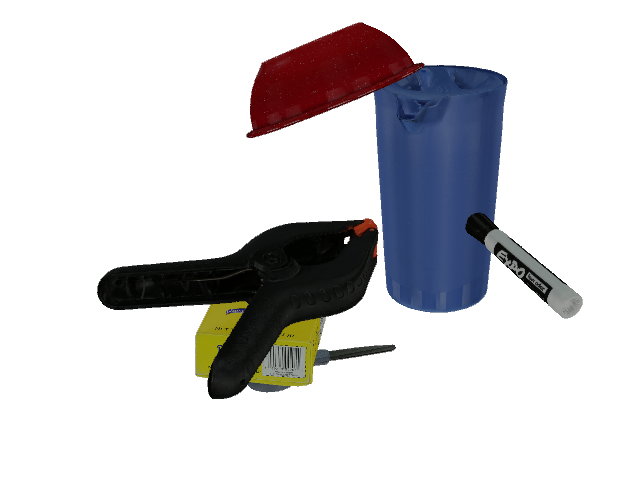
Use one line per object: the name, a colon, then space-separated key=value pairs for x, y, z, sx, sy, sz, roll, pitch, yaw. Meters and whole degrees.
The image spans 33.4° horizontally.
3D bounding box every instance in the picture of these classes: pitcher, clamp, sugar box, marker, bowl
pitcher: x=0.127 y=-0.058 z=1.108 sx=0.149 sy=0.243 sz=0.145 roll=-8 pitch=23 yaw=-16
clamp: x=-0.027 y=0.031 z=0.606 sx=0.171 sy=0.039 sz=0.120 roll=-19 pitch=43 yaw=-26
sugar box: x=-0.042 y=0.060 z=0.901 sx=0.093 sy=0.048 sz=0.176 roll=5 pitch=24 yaw=4
marker: x=0.140 y=0.014 z=0.754 sx=0.020 sy=0.020 sz=0.121 roll=0 pitch=30 yaw=-31
bowl: x=0.002 y=-0.141 z=0.899 sx=0.162 sy=0.055 sz=0.162 roll=-22 pitch=9 yaw=3

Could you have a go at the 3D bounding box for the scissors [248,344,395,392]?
scissors: x=-0.005 y=0.143 z=1.214 sx=0.201 sy=0.016 sz=0.096 roll=1 pitch=24 yaw=-8
